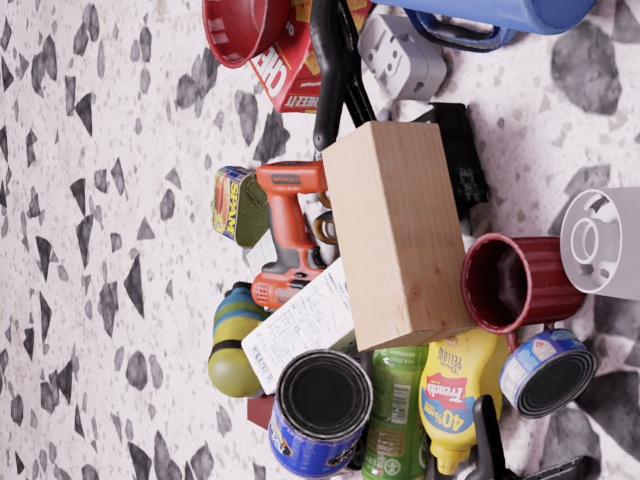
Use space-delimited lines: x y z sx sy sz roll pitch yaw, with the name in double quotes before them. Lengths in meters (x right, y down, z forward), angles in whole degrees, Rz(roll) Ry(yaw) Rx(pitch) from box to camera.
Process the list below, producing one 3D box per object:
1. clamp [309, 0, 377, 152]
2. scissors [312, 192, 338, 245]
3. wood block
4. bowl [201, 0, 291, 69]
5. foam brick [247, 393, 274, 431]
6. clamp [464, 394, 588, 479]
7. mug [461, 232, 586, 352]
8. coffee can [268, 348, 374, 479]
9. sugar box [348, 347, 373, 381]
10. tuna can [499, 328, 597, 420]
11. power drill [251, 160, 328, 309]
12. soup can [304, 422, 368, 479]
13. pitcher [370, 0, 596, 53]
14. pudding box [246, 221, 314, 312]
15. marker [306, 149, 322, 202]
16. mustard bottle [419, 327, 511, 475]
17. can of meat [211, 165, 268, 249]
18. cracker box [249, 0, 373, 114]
"clamp" 0.019 -0.183 1.151 0.036 0.164 0.210 -11 91 24
"scissors" 0.049 -0.042 1.249 0.202 0.016 0.096 -15 86 54
"wood block" 0.078 -0.004 1.043 0.091 0.090 0.206 -28 69 53
"bowl" -0.081 -0.284 1.266 0.162 0.055 0.162 10 102 56
"foam brick" -0.055 0.217 1.394 0.078 0.052 0.051 13 103 55
"clamp" 0.174 0.232 1.042 0.120 0.039 0.172 43 128 23
"mug" 0.192 0.050 0.986 0.093 0.081 0.117 -13 81 56
"coffee can" -0.002 0.191 1.157 0.140 0.102 0.103 102 151 -61
"sugar box" 0.018 0.150 1.288 0.177 0.048 0.093 6 96 53
"tuna can" 0.206 0.121 0.968 0.034 0.085 0.086 55 135 41
"power drill" -0.008 0.002 1.261 0.185 0.057 0.188 5 103 35
"soup can" 0.015 0.250 1.278 0.102 0.068 0.068 -32 66 53
"pitcher" 0.146 -0.259 1.009 0.243 0.149 0.145 31 100 48
"pudding box" -0.046 0.029 1.381 0.114 0.039 0.090 -46 56 45
"marker" 0.001 -0.107 1.317 0.020 0.020 0.121 33 119 51
"mustard bottle" 0.144 0.149 1.087 0.096 0.058 0.192 24 112 47
"can of meat" -0.105 -0.047 1.449 0.084 0.057 0.102 25 112 56
"cracker box" -0.021 -0.285 1.291 0.164 0.071 0.214 62 139 33
